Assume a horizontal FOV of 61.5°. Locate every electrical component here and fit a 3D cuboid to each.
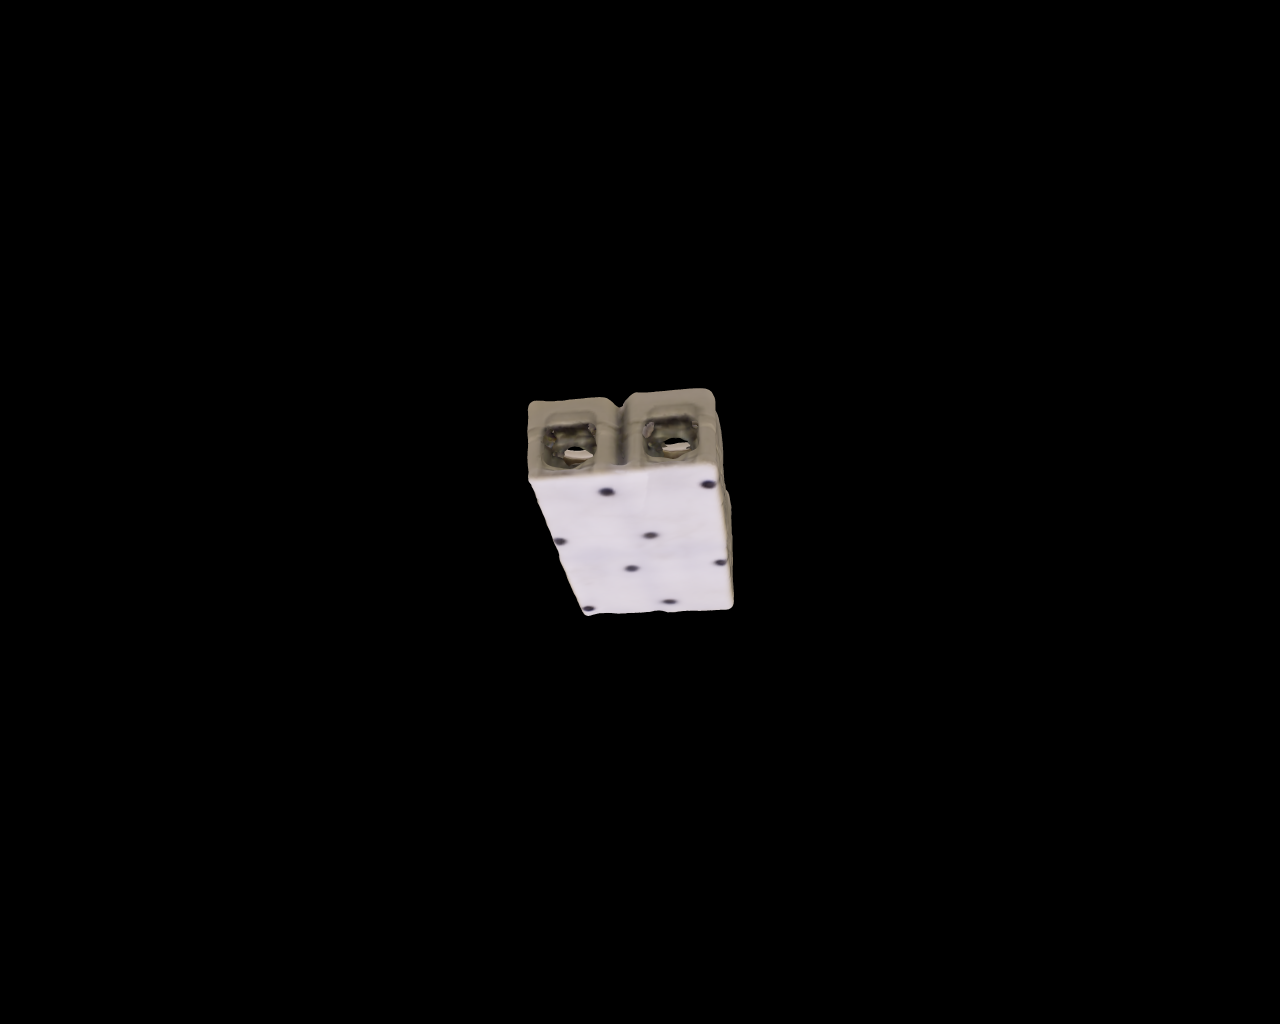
[{"bbox_3d":[0.001,-0.003,0.650,0.105,0.060,0.186,-4,-29,7],"label":"electrical component"}]
